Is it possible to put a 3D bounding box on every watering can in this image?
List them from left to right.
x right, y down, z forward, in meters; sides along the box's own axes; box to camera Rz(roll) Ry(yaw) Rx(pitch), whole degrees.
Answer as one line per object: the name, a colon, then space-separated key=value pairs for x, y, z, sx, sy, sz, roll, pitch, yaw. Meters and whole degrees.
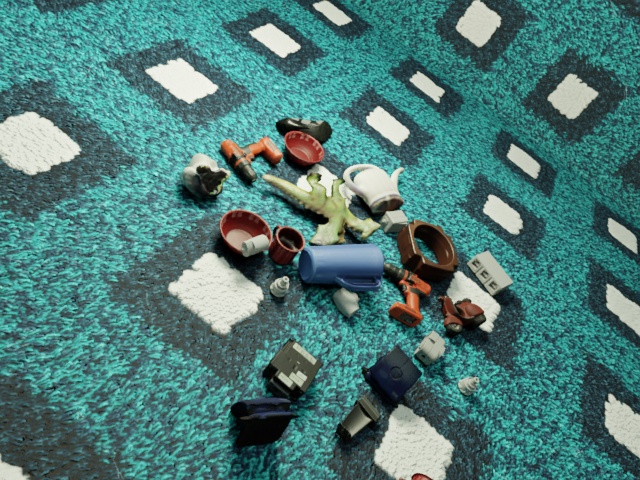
watering can: x=0.242 y=-0.201 z=1.947 sx=0.349 sy=0.102 sz=0.228 roll=-7 pitch=57 yaw=-38

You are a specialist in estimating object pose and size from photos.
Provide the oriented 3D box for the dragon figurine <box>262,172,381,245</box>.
dragon figurine: x=0.005 y=-0.085 z=1.694 sx=0.410 sy=0.119 sz=0.248 roll=7 pitch=56 yaw=-19

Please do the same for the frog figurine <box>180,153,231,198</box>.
frog figurine: x=-0.360 y=-0.196 z=1.565 sx=0.138 sy=0.121 sz=0.161 roll=-16 pitch=26 yaw=-33
